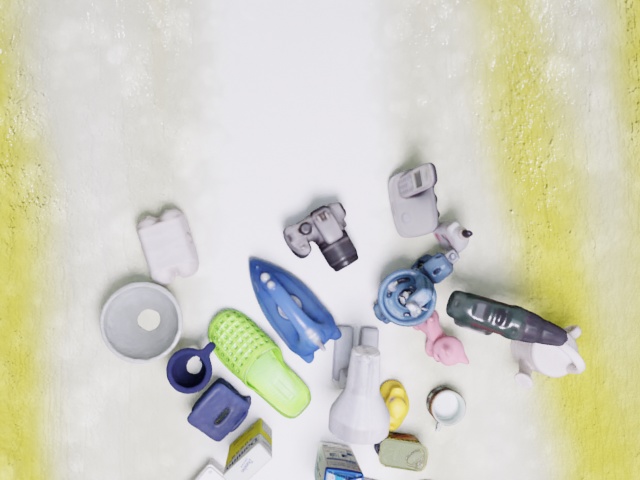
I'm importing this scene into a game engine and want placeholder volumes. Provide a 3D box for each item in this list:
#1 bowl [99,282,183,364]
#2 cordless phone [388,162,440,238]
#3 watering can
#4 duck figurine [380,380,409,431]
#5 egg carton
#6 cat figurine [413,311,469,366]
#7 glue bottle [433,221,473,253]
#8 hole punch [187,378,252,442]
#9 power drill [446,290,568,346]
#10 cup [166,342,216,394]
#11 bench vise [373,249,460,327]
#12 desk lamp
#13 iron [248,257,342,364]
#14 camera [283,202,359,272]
[{"bbox_3d":[-0.363,0.170,1.193,0.167,0.074,0.167,0,86,-4],"label":"bowl"},{"bbox_3d":[0.209,-0.084,1.200,0.094,0.185,0.148,-12,86,-5],"label":"cordless phone"},{"bbox_3d":[0.478,0.241,1.192,0.101,0.194,0.173,30,84,-1],"label":"watering can"},{"bbox_3d":[0.157,0.356,1.213,0.077,0.086,0.105,8,85,-3],"label":"duck figurine"},{"bbox_3d":[-0.320,0.014,1.211,0.107,0.069,0.150,-20,87,-5],"label":"egg carton"},{"bbox_3d":[0.258,0.214,1.215,0.067,0.117,0.128,-29,88,-6],"label":"cat figurine"},{"bbox_3d":[0.287,-0.009,1.207,0.037,0.173,0.078,-40,89,-6],"label":"glue bottle"},{"bbox_3d":[-0.205,0.353,1.183,0.101,0.091,0.109,41,84,0],"label":"hole punch"},{"bbox_3d":[0.361,0.161,1.182,0.229,0.208,0.076,17,85,-3],"label":"power drill"},{"bbox_3d":[-0.255,0.254,1.185,0.092,0.095,0.118,41,84,0],"label":"cup"},{"bbox_3d":[0.199,0.087,1.169,0.121,0.219,0.207,31,84,-1],"label":"bench vise"},{"bbox_3d":[0.076,0.283,1.148,0.118,0.213,0.203,3,85,-4],"label":"desk lamp"},{"bbox_3d":[-0.068,0.134,1.185,0.119,0.141,0.258,-41,89,-6],"label":"iron"},{"bbox_3d":[0.011,0.004,1.221,0.143,0.100,0.137,-31,88,-6],"label":"camera"}]
